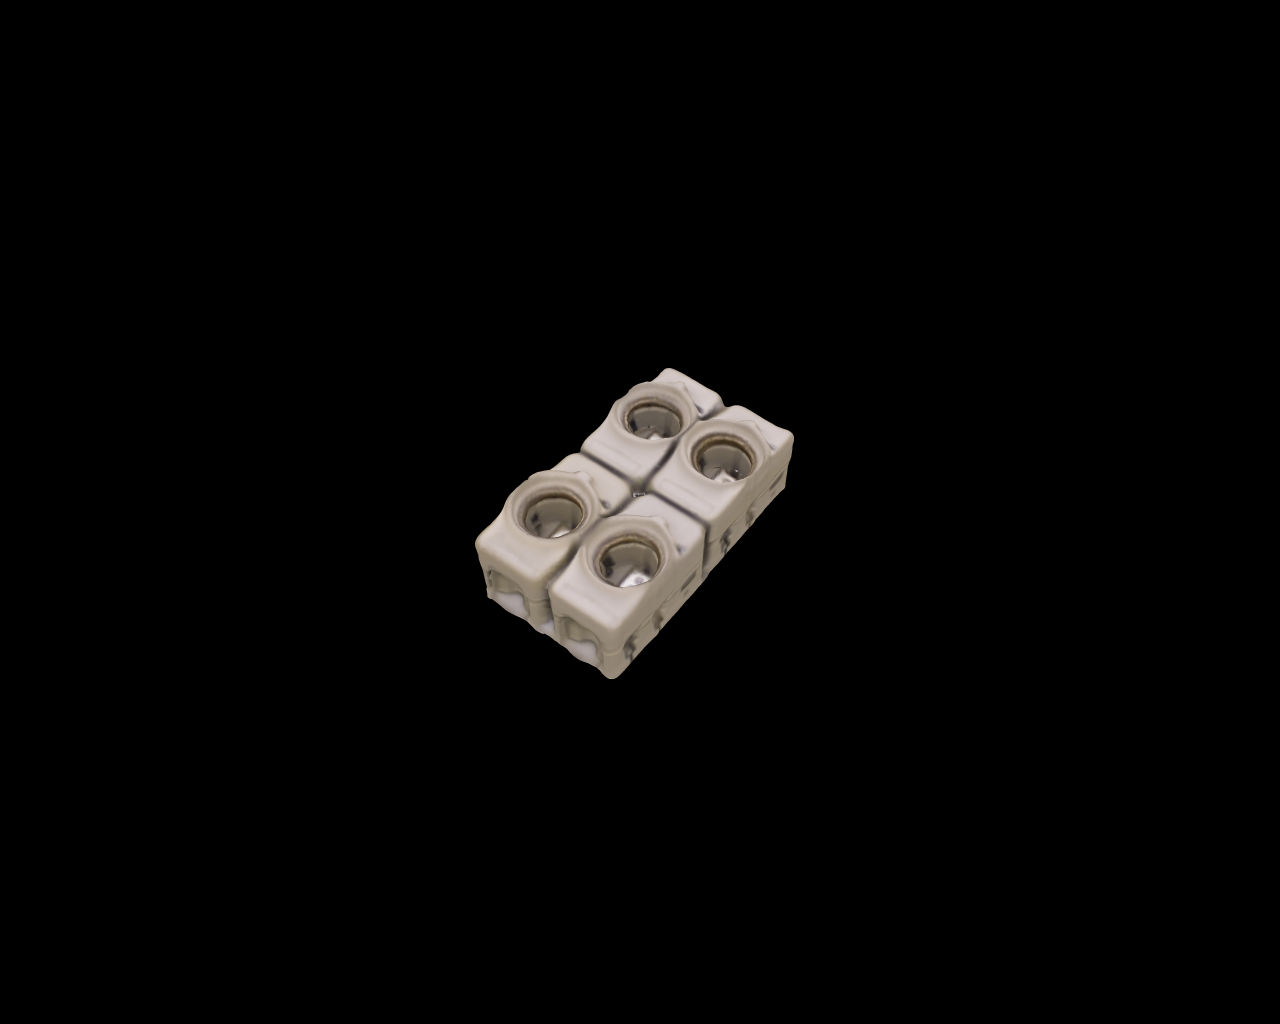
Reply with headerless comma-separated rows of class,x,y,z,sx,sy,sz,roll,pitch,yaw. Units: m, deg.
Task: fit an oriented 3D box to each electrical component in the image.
electrical component,0.001,-0.003,0.650,0.105,0.186,0.060,32,-32,22
